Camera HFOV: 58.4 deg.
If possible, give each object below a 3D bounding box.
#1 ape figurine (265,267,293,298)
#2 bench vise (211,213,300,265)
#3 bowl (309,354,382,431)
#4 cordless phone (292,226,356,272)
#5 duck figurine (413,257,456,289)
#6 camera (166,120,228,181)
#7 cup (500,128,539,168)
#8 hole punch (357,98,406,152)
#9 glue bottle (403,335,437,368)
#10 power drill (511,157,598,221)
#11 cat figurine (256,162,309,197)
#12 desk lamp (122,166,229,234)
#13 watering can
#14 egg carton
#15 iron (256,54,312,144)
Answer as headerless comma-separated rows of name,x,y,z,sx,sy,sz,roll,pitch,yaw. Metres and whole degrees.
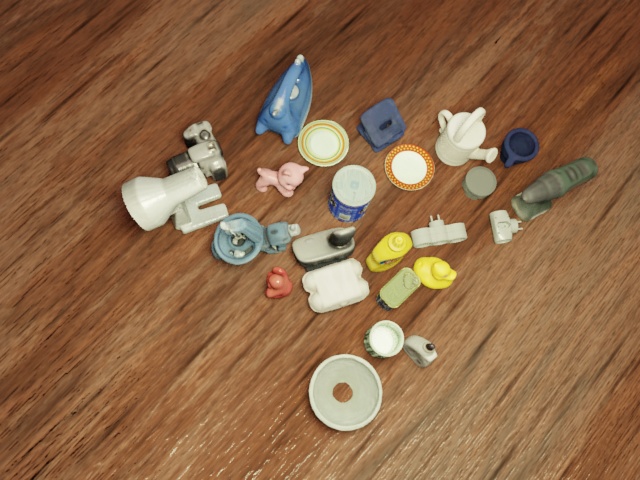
ape figurine,-0.101,0.101,1.354,0.076,0.092,0.078,36,76,5
bench vise,-0.156,-0.024,1.316,0.207,0.219,0.121,-28,79,-11
bowl,0.055,0.348,1.311,0.167,0.074,0.167,1,75,-4
cordless phone,0.012,0.005,1.340,0.147,0.185,0.094,-19,77,-9
duck figurine,0.283,0.074,1.395,0.104,0.086,0.077,24,75,2
camera,-0.312,-0.209,1.414,0.137,0.101,0.143,-23,78,-10
cup,0.500,-0.221,1.485,0.091,0.095,0.118,34,75,5
hole punch,0.164,-0.297,1.480,0.109,0.091,0.101,-35,80,-12
glue bottle,0.235,0.249,1.300,0.037,0.173,0.078,-38,81,-12
power drill,0.556,-0.119,1.403,0.230,0.208,0.075,-28,79,-11
cat figurine,-0.094,-0.158,1.409,0.128,0.117,0.067,9,75,-2
desk lamp,-0.330,-0.094,1.324,0.203,0.213,0.118,-21,78,-9
watering can,0.369,-0.264,1.434,0.173,0.194,0.101,26,75,3
egg carton,0.038,0.111,1.374,0.150,0.069,0.107,-19,77,-9
iron,-0.077,-0.384,1.457,0.118,0.141,0.258,19,75,1
